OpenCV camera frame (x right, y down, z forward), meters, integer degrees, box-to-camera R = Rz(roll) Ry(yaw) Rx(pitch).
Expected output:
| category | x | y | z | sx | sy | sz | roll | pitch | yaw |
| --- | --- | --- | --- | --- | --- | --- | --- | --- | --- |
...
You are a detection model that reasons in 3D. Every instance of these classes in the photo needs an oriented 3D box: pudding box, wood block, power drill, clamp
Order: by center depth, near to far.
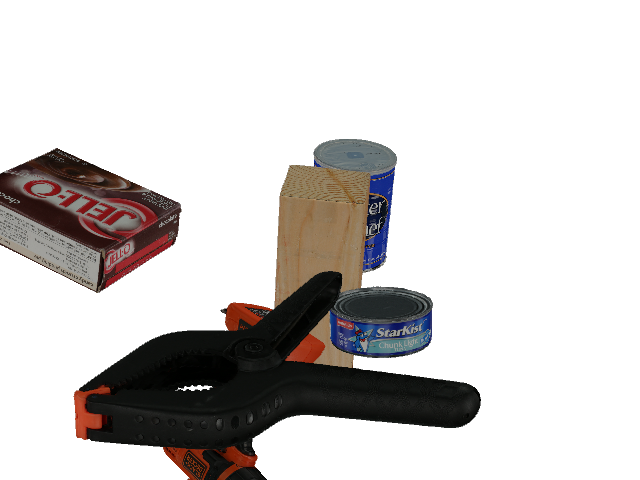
| category | x | y | z | sx | sy | sz | roll | pitch | yaw |
| --- | --- | --- | --- | --- | --- | --- | --- | --- | --- |
| clamp | -0.038 | 0.070 | 0.606 | 0.209 | 0.036 | 0.165 | -7 | 26 | -21 |
| pudding box | -0.166 | -0.016 | 0.725 | 0.114 | 0.039 | 0.089 | 22 | 29 | 19 |
| power drill | -0.064 | 0.166 | 1.004 | 0.057 | 0.188 | 0.185 | 14 | 12 | -47 |
| wood block | 0.000 | 0.033 | 1.155 | 0.090 | 0.206 | 0.090 | 6 | 25 | 4 |

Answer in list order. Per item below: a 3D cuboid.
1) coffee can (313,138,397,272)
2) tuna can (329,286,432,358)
| category | x | y | z | sx | sy | sz | roll | pitch | yaw |
| --- | --- | --- | --- | --- | --- | --- | --- | --- | --- |
| coffee can | 0.038 | -0.044 | 1.338 | 0.103 | 0.140 | 0.103 | 3 | 27 | -2 |
| tuna can | 0.049 | 0.067 | 0.878 | 0.086 | 0.034 | 0.086 | -1 | 15 | 0 |
